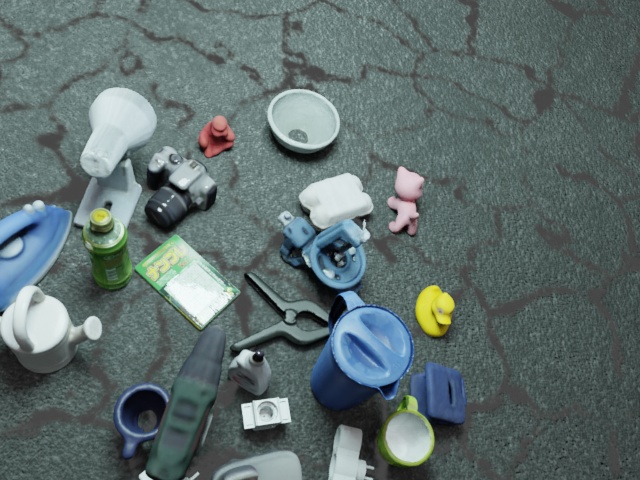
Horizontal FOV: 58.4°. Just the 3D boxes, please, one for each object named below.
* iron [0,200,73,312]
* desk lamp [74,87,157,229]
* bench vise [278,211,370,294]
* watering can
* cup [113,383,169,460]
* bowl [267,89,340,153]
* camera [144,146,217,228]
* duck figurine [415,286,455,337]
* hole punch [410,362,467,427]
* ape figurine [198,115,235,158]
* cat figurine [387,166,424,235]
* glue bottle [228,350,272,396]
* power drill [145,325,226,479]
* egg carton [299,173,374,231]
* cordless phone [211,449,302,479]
[{"bbox_3d":[-0.538,0.006,0.995,0.118,0.141,0.259,33,59,4],"label":"iron"},{"bbox_3d":[-0.387,-0.147,1.075,0.118,0.213,0.203,13,60,-7],"label":"desk lamp"},{"bbox_3d":[0.006,0.013,1.088,0.207,0.219,0.121,23,59,-1],"label":"bench vise"},{"bbox_3d":[-0.445,0.138,0.918,0.173,0.194,0.101,-13,66,-21],"label":"watering can"},{"bbox_3d":[-0.288,0.301,0.929,0.092,0.095,0.118,17,59,-5],"label":"cup"},{"bbox_3d":[-0.042,-0.258,1.306,0.167,0.074,0.167,6,61,-11],"label":"bowl"},{"bbox_3d":[-0.296,-0.103,1.141,0.143,0.100,0.137,34,59,5],"label":"camera"},{"bbox_3d":[0.242,0.136,1.162,0.077,0.086,0.104,4,61,-12],"label":"duck figurine"},{"bbox_3d":[0.229,0.289,1.073,0.101,0.091,0.108,7,61,-11],"label":"hole punch"},{"bbox_3d":[-0.221,-0.231,1.235,0.078,0.092,0.076,8,61,-10],"label":"ape figurine"},{"bbox_3d":[0.195,-0.091,1.253,0.067,0.117,0.128,3,62,-13],"label":"cat figurine"},{"bbox_3d":[-0.114,0.217,0.974,0.078,0.173,0.037,28,59,2],"label":"glue bottle"},{"bbox_3d":[-0.206,0.268,0.902,0.075,0.208,0.230,18,59,-4],"label":"power drill"},{"bbox_3d":[0.035,-0.082,1.234,0.150,0.069,0.107,-21,69,-23],"label":"egg carton"},{"bbox_3d":[-0.093,0.374,0.888,0.148,0.185,0.094,-12,66,-20],"label":"cordless phone"}]
